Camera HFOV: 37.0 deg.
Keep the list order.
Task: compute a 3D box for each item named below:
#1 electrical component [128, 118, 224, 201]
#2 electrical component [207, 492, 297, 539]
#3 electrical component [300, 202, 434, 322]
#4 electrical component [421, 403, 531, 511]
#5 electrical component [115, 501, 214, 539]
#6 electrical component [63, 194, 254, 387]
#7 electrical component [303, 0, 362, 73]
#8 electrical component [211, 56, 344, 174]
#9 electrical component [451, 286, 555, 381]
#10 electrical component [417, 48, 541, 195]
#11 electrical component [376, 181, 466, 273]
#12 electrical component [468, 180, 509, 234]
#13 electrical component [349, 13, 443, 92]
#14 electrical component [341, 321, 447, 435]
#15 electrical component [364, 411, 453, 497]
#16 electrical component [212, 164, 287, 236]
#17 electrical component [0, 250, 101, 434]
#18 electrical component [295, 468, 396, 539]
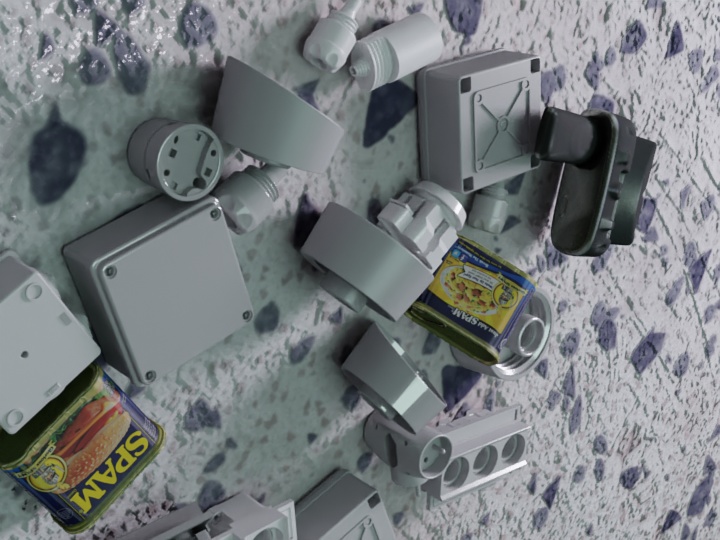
[{"bbox_3d":[-0.134,-0.081,0.774,0.055,0.047,0.055,-16,116,-38],"label":"electrical component"},{"bbox_3d":[-0.096,0.222,0.908,0.081,0.064,0.042,-20,117,-36],"label":"electrical component"},{"bbox_3d":[0.000,0.000,0.887,0.060,0.108,0.108,-54,133,-5],"label":"electrical component"},{"bbox_3d":[0.105,0.181,1.075,0.121,0.063,0.078,-13,113,-39],"label":"electrical component"},{"bbox_3d":[-0.171,0.239,0.837,0.121,0.063,0.078,-20,159,-36],"label":"electrical component"},{"bbox_3d":[-0.145,0.011,0.791,0.109,0.056,0.108,-33,124,-30],"label":"electrical component"},{"bbox_3d":[-0.018,-0.188,0.849,0.035,0.035,0.061,39,76,-43],"label":"electrical component"},{"bbox_3d":[-0.061,-0.112,0.796,0.099,0.099,0.064,11,104,-44],"label":"electrical component"},{"bbox_3d":[0.149,0.058,1.071,0.108,0.060,0.108,-16,116,-38],"label":"electrical component"},{"bbox_3d":[0.109,-0.135,0.968,0.109,0.056,0.108,-21,118,-35],"label":"electrical component"},{"bbox_3d":[0.057,-0.042,0.955,0.057,0.058,0.078,-49,131,-14],"label":"electrical component"},{"bbox_3d":[0.126,-0.067,1.024,0.035,0.035,0.061,15,92,-44],"label":"electrical component"},{"bbox_3d":[0.024,-0.178,0.885,0.081,0.043,0.043,-31,124,-30],"label":"electrical component"},{"bbox_3d":[0.032,0.097,0.958,0.064,0.099,0.099,-47,131,-11],"label":"electrical component"},{"bbox_3d":[0.046,0.176,1.010,0.043,0.077,0.079,-23,120,-35],"label":"electrical component"},{"bbox_3d":[-0.083,-0.060,0.831,0.062,0.043,0.043,-48,131,-21],"label":"electrical component"},{"bbox_3d":[-0.237,0.050,0.728,0.099,0.048,0.099,-45,131,-20],"label":"electrical component"},{"bbox_3d":[-0.024,0.260,0.991,0.109,0.056,0.108,-36,126,-27],"label":"electrical component"}]
